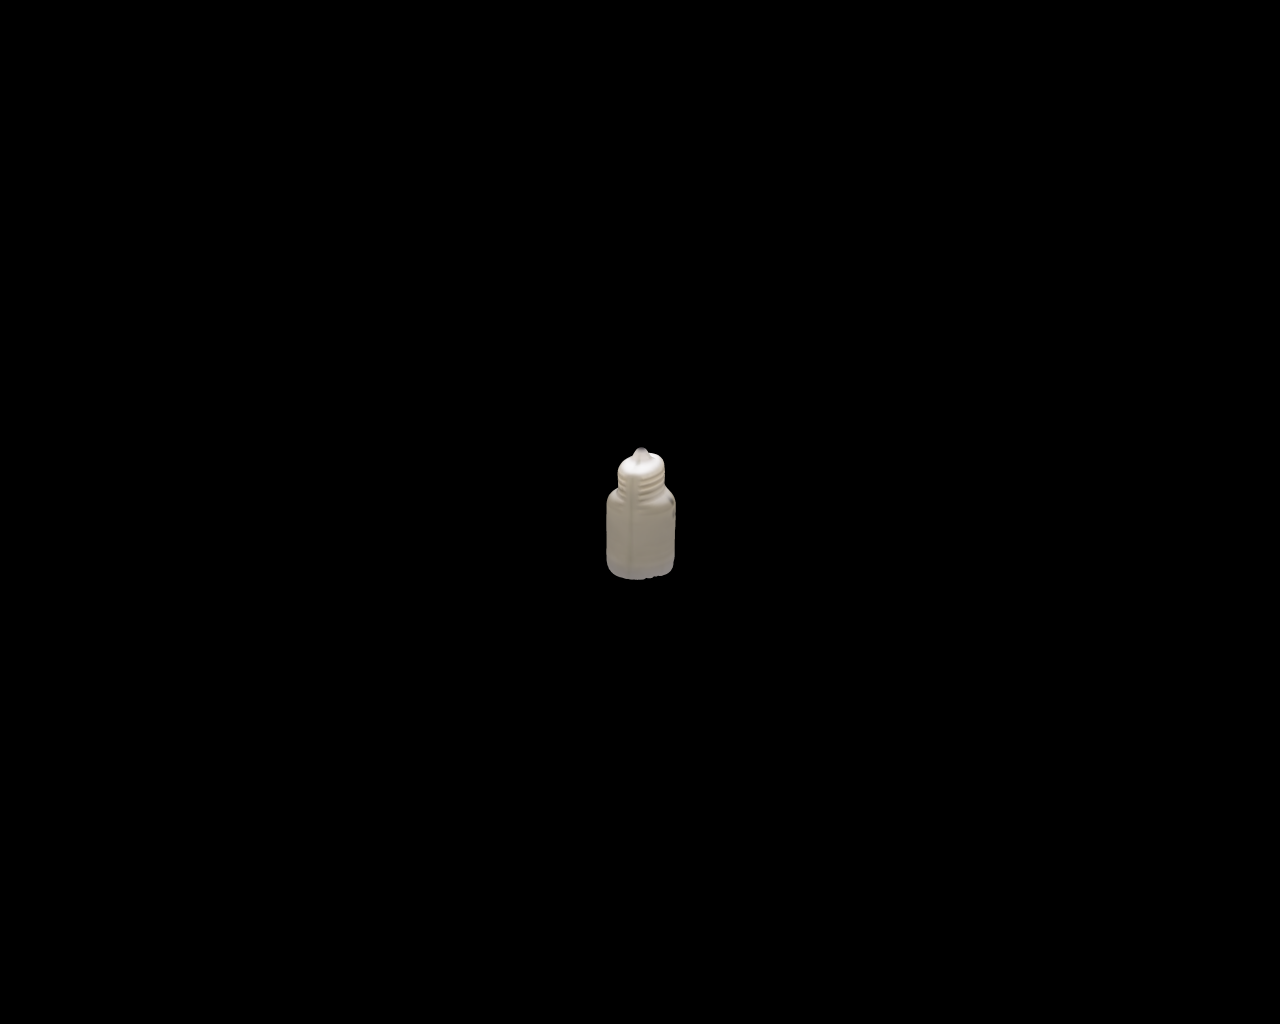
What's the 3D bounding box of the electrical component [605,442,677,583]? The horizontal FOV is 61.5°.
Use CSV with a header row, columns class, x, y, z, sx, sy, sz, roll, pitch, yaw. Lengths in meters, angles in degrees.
class,x,y,z,sx,sy,sz,roll,pitch,yaw
electrical component,0.001,-0.003,0.650,0.043,0.080,0.043,0,23,0
